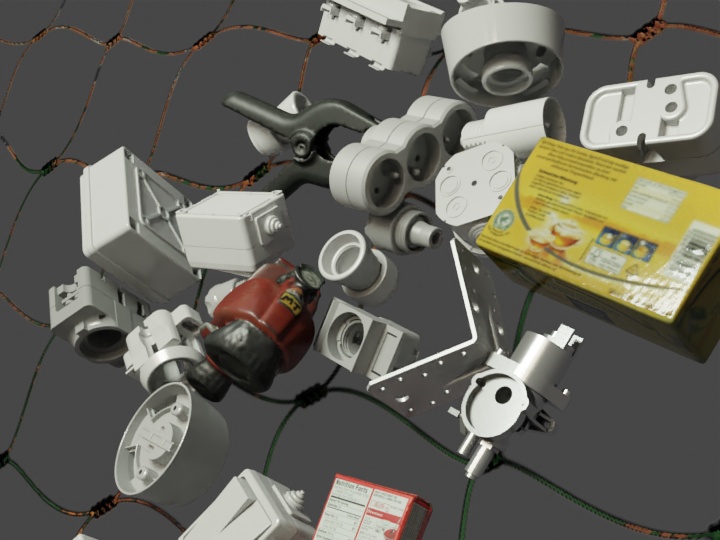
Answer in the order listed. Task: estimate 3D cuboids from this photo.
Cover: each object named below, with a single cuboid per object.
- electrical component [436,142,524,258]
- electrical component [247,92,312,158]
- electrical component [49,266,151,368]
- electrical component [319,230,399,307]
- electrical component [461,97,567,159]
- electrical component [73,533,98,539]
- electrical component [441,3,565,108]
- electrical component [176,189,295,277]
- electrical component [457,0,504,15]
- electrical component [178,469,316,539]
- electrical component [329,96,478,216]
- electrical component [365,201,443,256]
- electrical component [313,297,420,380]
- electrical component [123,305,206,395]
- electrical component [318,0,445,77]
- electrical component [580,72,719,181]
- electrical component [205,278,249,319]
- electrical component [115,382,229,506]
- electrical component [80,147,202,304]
[{"bbox_3d":[0.099,-0.054,0.823,0.080,0.051,0.080,-19,53,28],"label":"electrical component"},{"bbox_3d":[-0.072,-0.136,1.012,0.055,0.045,0.045,-26,50,23],"label":"electrical component"},{"bbox_3d":[-0.237,0.048,0.992,0.050,0.089,0.055,-32,48,17],"label":"electrical component"},{"bbox_3d":[0.000,0.000,0.863,0.045,0.055,0.045,-19,53,28],"label":"electrical component"},{"bbox_3d":[0.117,-0.108,0.849,0.081,0.043,0.043,-7,59,35],"label":"electrical component"},{"bbox_3d":[-0.194,0.257,0.831,0.047,0.083,0.075,-42,46,9],"label":"electrical component"},{"bbox_3d":[0.115,-0.175,0.858,0.099,0.099,0.064,-17,60,29],"label":"electrical component"},{"bbox_3d":[-0.104,-0.032,0.950,0.096,0.061,0.062,4,26,36],"label":"electrical component"},{"bbox_3d":[0.104,-0.215,0.913,0.048,0.062,0.048,-19,53,28],"label":"electrical component"},{"bbox_3d":[-0.080,0.195,0.797,0.096,0.061,0.061,-46,45,4],"label":"electrical component"},{"bbox_3d":[0.025,-0.097,0.876,0.074,0.052,0.138,19,45,43],"label":"electrical component"},{"bbox_3d":[0.038,-0.032,0.862,0.062,0.043,0.043,19,76,42],"label":"electrical component"},{"bbox_3d":[0.007,0.055,0.815,0.081,0.064,0.042,26,96,45],"label":"electrical component"},{"bbox_3d":[-0.168,0.077,0.944,0.078,0.058,0.057,-41,43,10],"label":"electrical component"},{"bbox_3d":[0.015,-0.224,0.982,0.121,0.079,0.063,37,118,45],"label":"electrical component"},{"bbox_3d":[0.212,-0.096,0.756,0.095,0.059,0.053,-2,62,37],"label":"electrical component"},{"bbox_3d":[-0.103,0.023,0.943,0.061,0.035,0.035,-21,52,23],"label":"electrical component"},{"bbox_3d":[-0.158,0.144,0.888,0.099,0.064,0.099,-20,52,28],"label":"electrical component"},{"bbox_3d":[-0.206,-0.041,1.011,0.056,0.109,0.108,-29,49,17],"label":"electrical component"}]
